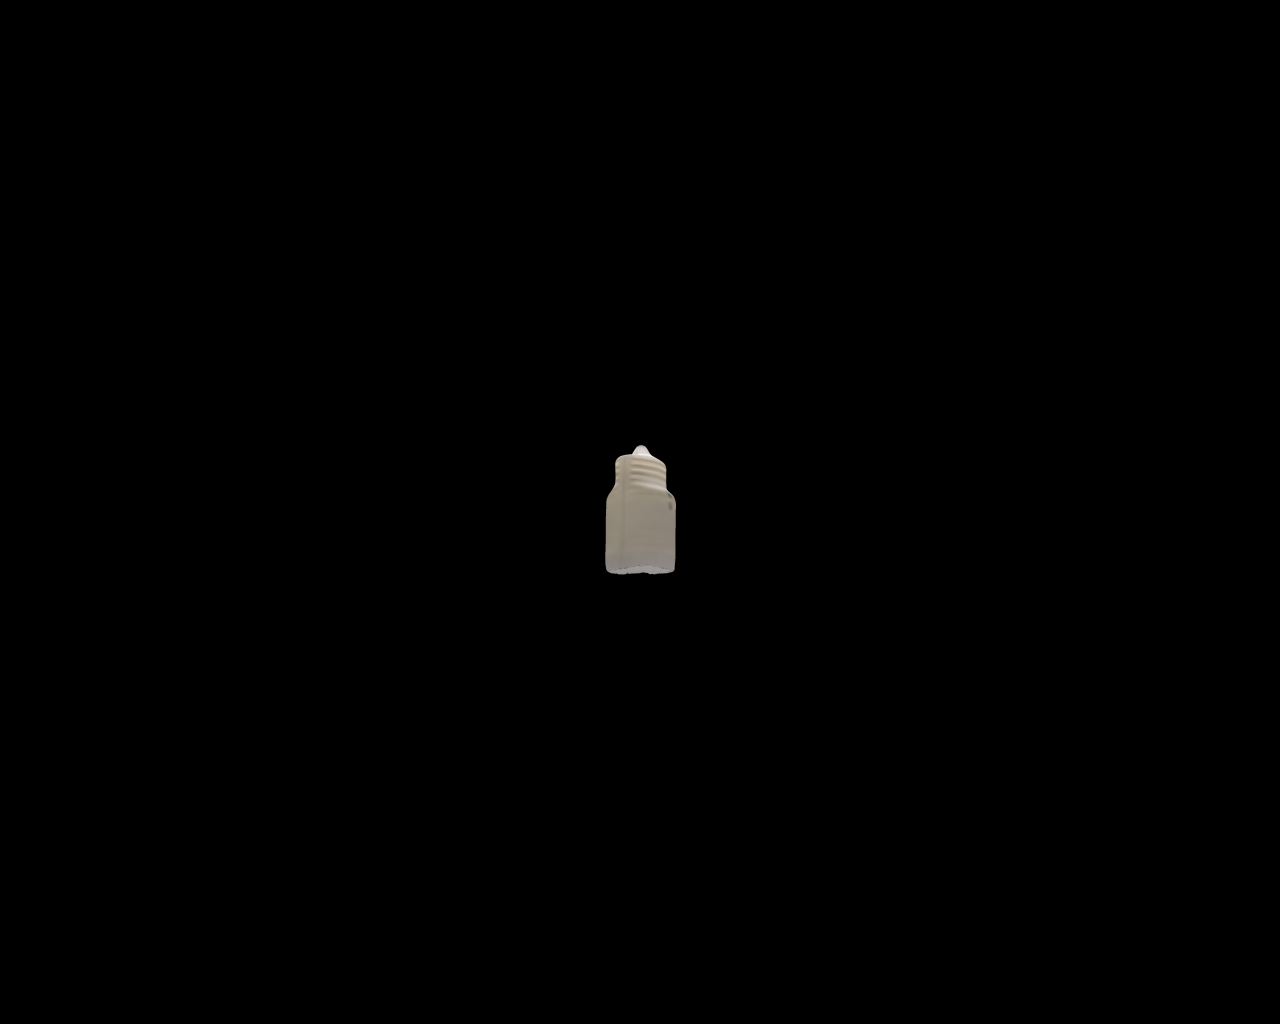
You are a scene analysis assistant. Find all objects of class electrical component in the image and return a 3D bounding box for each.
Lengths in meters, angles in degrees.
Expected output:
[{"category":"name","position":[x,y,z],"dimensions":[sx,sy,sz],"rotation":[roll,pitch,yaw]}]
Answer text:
[{"category":"electrical component","position":[0.001,-0.003,0.650],"dimensions":[0.043,0.081,0.043],"rotation":[0,-10,0]}]
